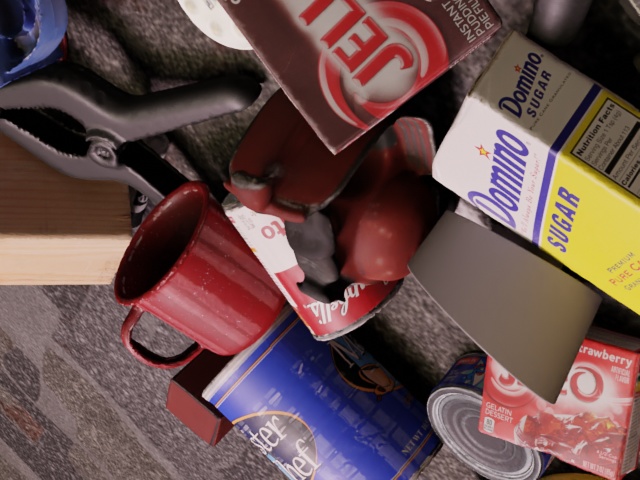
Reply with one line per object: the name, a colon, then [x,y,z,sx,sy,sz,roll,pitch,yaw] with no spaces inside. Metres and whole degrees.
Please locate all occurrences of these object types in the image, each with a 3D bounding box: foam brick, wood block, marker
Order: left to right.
wood block: [-0.247,-0.024,0.764,0.090,0.205,0.091,132,134,-58]
marker: [-0.133,-0.042,0.793,0.020,0.020,0.121,43,148,5]
foam brick: [-0.076,0.113,0.844,0.051,0.078,0.053,38,145,15]

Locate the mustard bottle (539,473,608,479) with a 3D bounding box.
mustard bottle: [0.162,0.191,0.675,0.096,0.058,0.192,47,148,-5]

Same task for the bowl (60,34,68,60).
bowl: [-0.257,-0.167,0.765,0.162,0.055,0.162,29,144,24]

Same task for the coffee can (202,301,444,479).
coffee can: [0.004,0.118,0.736,0.140,0.102,0.103,44,148,4]

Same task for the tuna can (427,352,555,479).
tuna can: [0.111,0.114,0.673,0.086,0.033,0.086,30,144,24]

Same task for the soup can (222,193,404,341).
soup can: [-0.004,0.001,0.649,0.102,0.068,0.069,55,147,-13]

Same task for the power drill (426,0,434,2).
power drill: [0.051,-0.193,0.324,0.188,0.057,0.184,-38,64,53]

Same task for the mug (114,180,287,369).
mug: [-0.079,0.032,0.687,0.081,0.117,0.093,37,176,-28]

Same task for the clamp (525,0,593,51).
clamp: [0.099,-0.133,0.381,0.120,0.039,0.172,50,156,-18]

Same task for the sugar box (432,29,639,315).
sugar box: [0.136,-0.010,0.463,0.176,0.048,0.093,32,163,6]

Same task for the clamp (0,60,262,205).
clamp: [-0.132,-0.061,0.716,0.210,0.036,0.164,14,140,15]

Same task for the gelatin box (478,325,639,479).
gelatin box: [0.134,0.082,0.587,0.089,0.030,0.073,16,107,37]

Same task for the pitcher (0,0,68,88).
pitcher: [-0.244,-0.190,0.601,0.145,0.149,0.243,-132,20,-72]

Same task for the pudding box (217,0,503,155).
pudding box: [0.008,-0.107,0.452,0.113,0.090,0.039,52,-178,-4]
